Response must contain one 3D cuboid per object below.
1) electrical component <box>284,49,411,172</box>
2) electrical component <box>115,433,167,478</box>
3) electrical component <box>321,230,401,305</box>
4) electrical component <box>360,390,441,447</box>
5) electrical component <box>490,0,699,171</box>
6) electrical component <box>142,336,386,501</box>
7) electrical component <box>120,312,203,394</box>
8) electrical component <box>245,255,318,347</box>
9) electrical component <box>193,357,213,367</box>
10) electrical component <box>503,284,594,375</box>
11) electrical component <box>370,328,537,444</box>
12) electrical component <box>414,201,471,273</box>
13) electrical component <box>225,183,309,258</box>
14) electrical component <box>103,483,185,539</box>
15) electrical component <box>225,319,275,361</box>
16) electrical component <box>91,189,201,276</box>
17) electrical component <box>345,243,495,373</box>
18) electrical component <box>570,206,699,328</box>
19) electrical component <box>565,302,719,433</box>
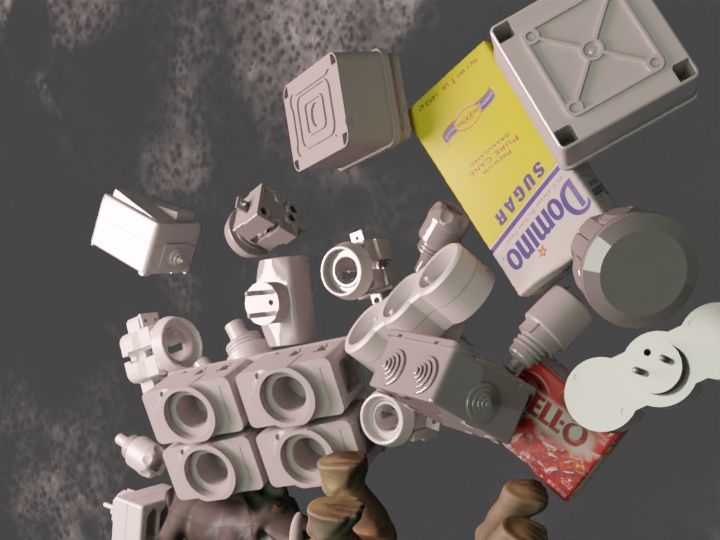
[{"bbox_3d":[-0.012,-0.128,0.875,0.113,0.057,0.078,-16,82,63],"label":"electrical component"},{"bbox_3d":[-0.221,0.181,1.075,0.061,0.035,0.035,24,106,34],"label":"electrical component"},{"bbox_3d":[0.000,0.000,0.900,0.048,0.055,0.066,-21,80,34],"label":"electrical component"},{"bbox_3d":[0.033,0.118,0.882,0.066,0.055,0.048,13,99,34],"label":"electrical component"},{"bbox_3d":[0.164,-0.144,0.756,0.109,0.056,0.108,-29,74,6],"label":"electrical component"},{"bbox_3d":[-0.086,0.132,0.927,0.186,0.060,0.105,-13,101,24],"label":"electrical component"},{"bbox_3d":[-0.189,0.077,1.035,0.057,0.058,0.078,-21,80,37],"label":"electrical component"},{"bbox_3d":[-0.073,0.028,0.937,0.043,0.079,0.077,-8,87,34],"label":"electrical component"},{"bbox_3d":[-0.132,0.108,1.005,0.062,0.043,0.043,47,117,25],"label":"electrical component"},{"bbox_3d":[0.138,0.046,0.800,0.078,0.040,0.040,-45,64,-5],"label":"electrical component"},{"bbox_3d":[0.067,0.088,0.805,0.100,0.100,0.048,6,68,58],"label":"electrical component"},{"bbox_3d":[0.063,-0.023,0.869,0.035,0.035,0.061,40,116,27],"label":"electrical component"},{"bbox_3d":[-0.089,-0.041,0.961,0.055,0.066,0.048,-33,39,39],"label":"electrical component"},{"bbox_3d":[-0.218,0.238,1.057,0.077,0.066,0.047,10,98,34],"label":"electrical component"},{"bbox_3d":[-0.102,0.075,0.982,0.043,0.043,0.062,-41,69,29],"label":"electrical component"},{"bbox_3d":[-0.200,-0.036,1.034,0.096,0.062,0.061,27,107,31],"label":"electrical component"},{"bbox_3d":[0.059,0.044,0.864,0.074,0.052,0.138,39,124,-16],"label":"electrical component"},{"bbox_3d":[0.187,-0.004,0.743,0.080,0.051,0.080,-1,105,-5],"label":"electrical component"},{"bbox_3d":[0.204,0.067,0.732,0.138,0.074,0.052,-29,70,19],"label":"electrical component"}]
